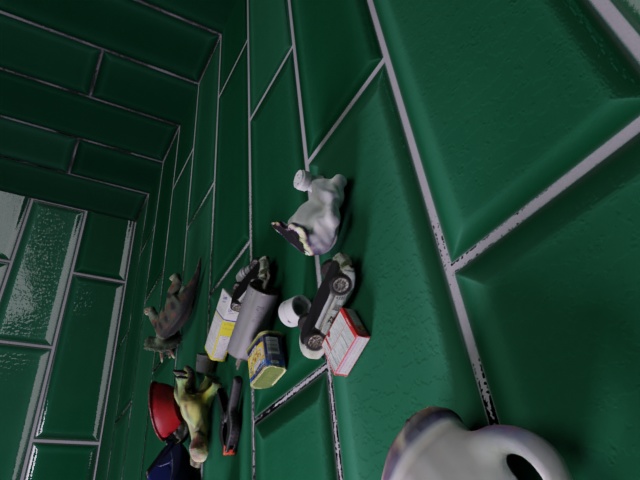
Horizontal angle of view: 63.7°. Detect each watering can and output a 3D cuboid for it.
[{"bbox_3d":[0.133,0.330,0.525,0.345,0.103,0.227,-69,26,11],"label":"watering can"}]

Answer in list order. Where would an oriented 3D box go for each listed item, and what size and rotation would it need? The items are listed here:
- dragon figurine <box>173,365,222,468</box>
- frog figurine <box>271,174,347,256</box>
[{"bbox_3d":[-0.343,0.480,1.386,0.407,0.122,0.245,158,116,-71],"label":"dragon figurine"},{"bbox_3d":[0.003,-0.051,1.020,0.161,0.122,0.136,-44,9,-20],"label":"frog figurine"}]
